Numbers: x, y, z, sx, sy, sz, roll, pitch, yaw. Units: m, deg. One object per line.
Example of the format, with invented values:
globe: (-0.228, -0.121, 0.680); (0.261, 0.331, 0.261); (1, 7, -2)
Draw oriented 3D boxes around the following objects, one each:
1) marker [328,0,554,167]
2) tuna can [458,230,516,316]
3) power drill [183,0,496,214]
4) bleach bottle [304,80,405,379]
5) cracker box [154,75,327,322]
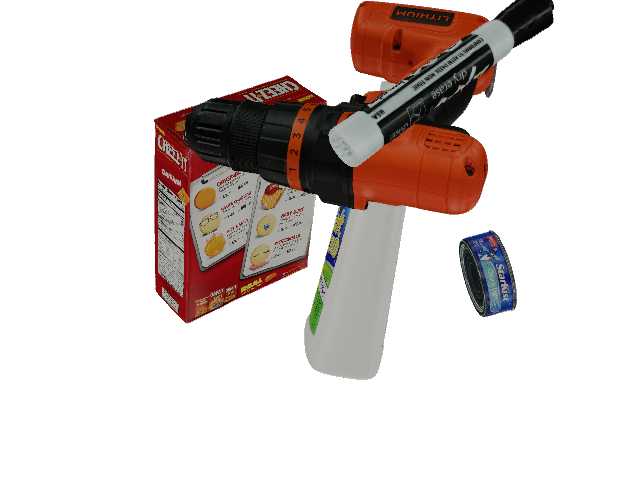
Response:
marker: (0.055, -0.072, 0.457); (0.121, 0.020, 0.020); (-37, 13, -18)
tuna can: (0.172, 0.035, 1.103); (0.033, 0.086, 0.086); (-15, 1, -4)
power drill: (0.028, -0.089, 0.678); (0.184, 0.057, 0.187); (13, 40, 15)
bleach bottle: (0.041, -0.016, 0.882); (0.068, 0.251, 0.102); (10, 21, -5)
cracker box: (-0.085, -0.042, 1.073); (0.163, 0.214, 0.072); (-24, 47, -33)
